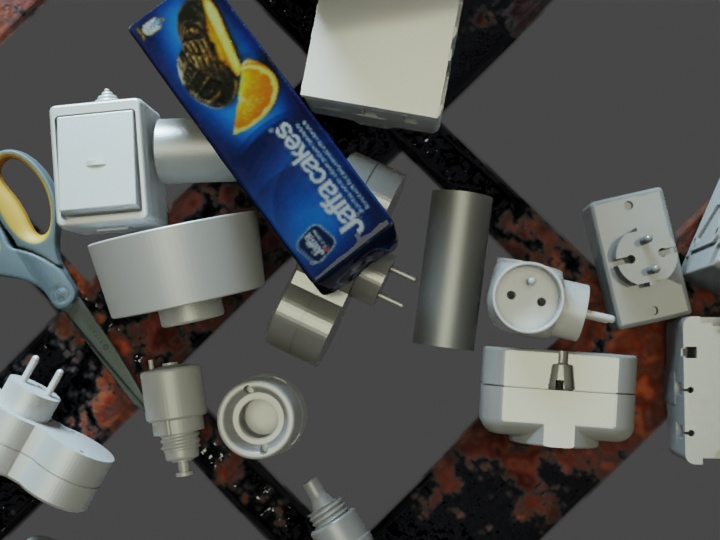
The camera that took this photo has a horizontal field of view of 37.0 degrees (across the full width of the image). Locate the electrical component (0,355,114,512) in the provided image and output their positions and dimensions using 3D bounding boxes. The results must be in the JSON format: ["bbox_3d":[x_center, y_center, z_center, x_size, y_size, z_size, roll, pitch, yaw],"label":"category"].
[{"bbox_3d":[-0.222,0.093,0.707,0.138,0.052,0.073,29,88,5],"label":"electrical component"}]

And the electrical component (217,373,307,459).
[{"bbox_3d":[-0.064,0.096,0.700,0.055,0.047,0.055,0,87,3],"label":"electrical component"}]

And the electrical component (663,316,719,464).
[{"bbox_3d":[0.223,0.074,0.679,0.050,0.056,0.089,0,87,3],"label":"electrical component"}]

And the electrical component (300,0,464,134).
[{"bbox_3d":[0.021,-0.173,0.703,0.089,0.062,0.150,11,87,4],"label":"electrical component"}]

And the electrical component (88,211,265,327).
[{"bbox_3d":[-0.112,0.003,0.681,0.108,0.108,0.060,-12,92,3],"label":"electrical component"}]

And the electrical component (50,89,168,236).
[{"bbox_3d":[-0.166,-0.074,0.709,0.062,0.061,0.096,-5,86,3],"label":"electrical component"}]

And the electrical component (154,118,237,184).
[{"bbox_3d":[-0.092,-0.080,0.714,0.081,0.043,0.043,-2,86,3],"label":"electrical component"}]

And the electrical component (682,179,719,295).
[{"bbox_3d":[0.249,-0.036,0.659,0.056,0.109,0.108,24,88,7],"label":"electrical component"}]

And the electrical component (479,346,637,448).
[{"bbox_3d":[0.125,0.081,0.686,0.095,0.054,0.059,3,87,4],"label":"electrical component"}]

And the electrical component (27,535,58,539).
[{"bbox_3d":[-0.177,0.241,0.695,0.138,0.052,0.073,33,89,5],"label":"electrical component"}]

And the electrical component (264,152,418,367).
[{"bbox_3d":[0.000,0.000,0.699,0.074,0.052,0.138,25,88,5],"label":"electrical component"}]

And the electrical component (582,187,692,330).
[{"bbox_3d":[0.177,-0.008,0.677,0.047,0.076,0.083,-13,86,3],"label":"electrical component"}]

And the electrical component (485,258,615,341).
[{"bbox_3d":[0.120,0.022,0.678,0.079,0.077,0.044,13,87,4],"label":"electrical component"}]

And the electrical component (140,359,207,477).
[{"bbox_3d":[-0.120,0.096,0.707,0.040,0.040,0.078,-9,86,3],"label":"electrical component"}]

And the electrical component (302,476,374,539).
[{"bbox_3d":[-0.017,0.164,0.700,0.035,0.035,0.061,-31,83,1],"label":"electrical component"}]
